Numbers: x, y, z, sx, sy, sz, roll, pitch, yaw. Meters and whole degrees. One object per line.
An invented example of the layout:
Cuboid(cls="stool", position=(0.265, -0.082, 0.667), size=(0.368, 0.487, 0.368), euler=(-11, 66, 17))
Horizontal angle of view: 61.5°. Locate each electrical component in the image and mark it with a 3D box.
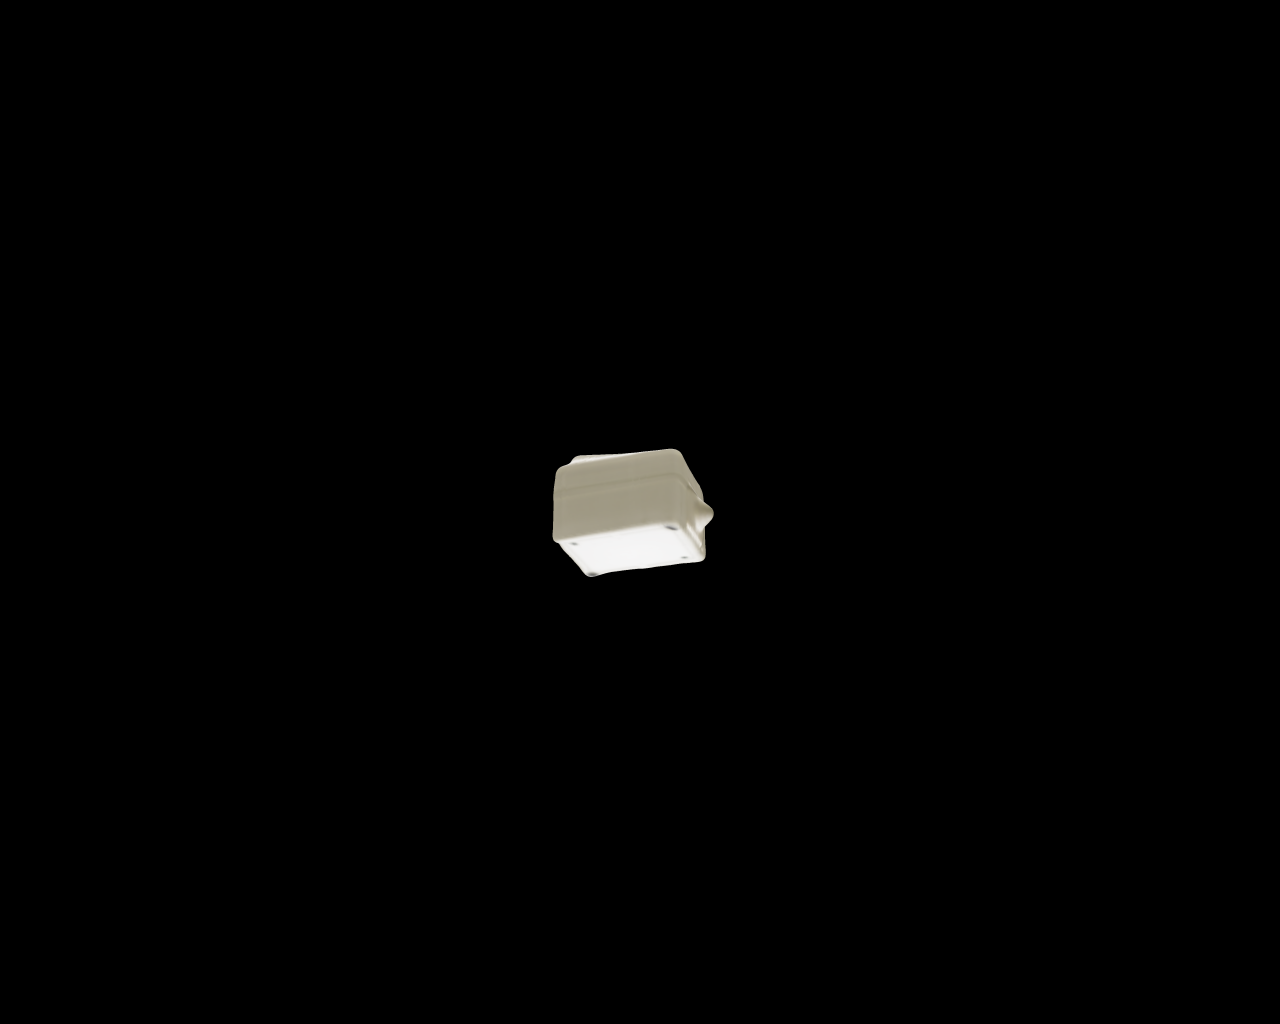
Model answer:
Cuboid(cls="electrical component", position=(0.001, -0.003, 0.650), size=(0.096, 0.061, 0.061), euler=(-8, -28, 16))
